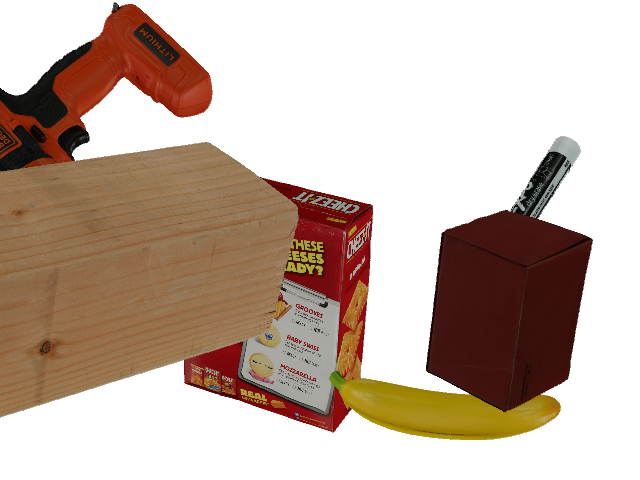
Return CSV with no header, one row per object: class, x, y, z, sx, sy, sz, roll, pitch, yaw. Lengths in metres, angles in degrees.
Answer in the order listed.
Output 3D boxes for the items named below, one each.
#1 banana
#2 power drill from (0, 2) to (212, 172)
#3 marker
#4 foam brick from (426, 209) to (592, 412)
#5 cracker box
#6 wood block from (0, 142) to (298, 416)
banana,0.103,0.137,0.885,0.198,0.037,0.069,9,30,3
power drill,-0.175,-0.087,0.814,0.187,0.184,0.057,-39,-14,-27
marker,0.135,-0.020,0.695,0.020,0.121,0.020,29,-26,16
foam brick,0.089,0.032,0.510,0.052,0.078,0.051,-17,31,-40
cracker box,-0.042,0.054,0.989,0.164,0.214,0.072,15,30,21
wood block,-0.122,0.016,0.569,0.205,0.091,0.090,-14,39,-43
